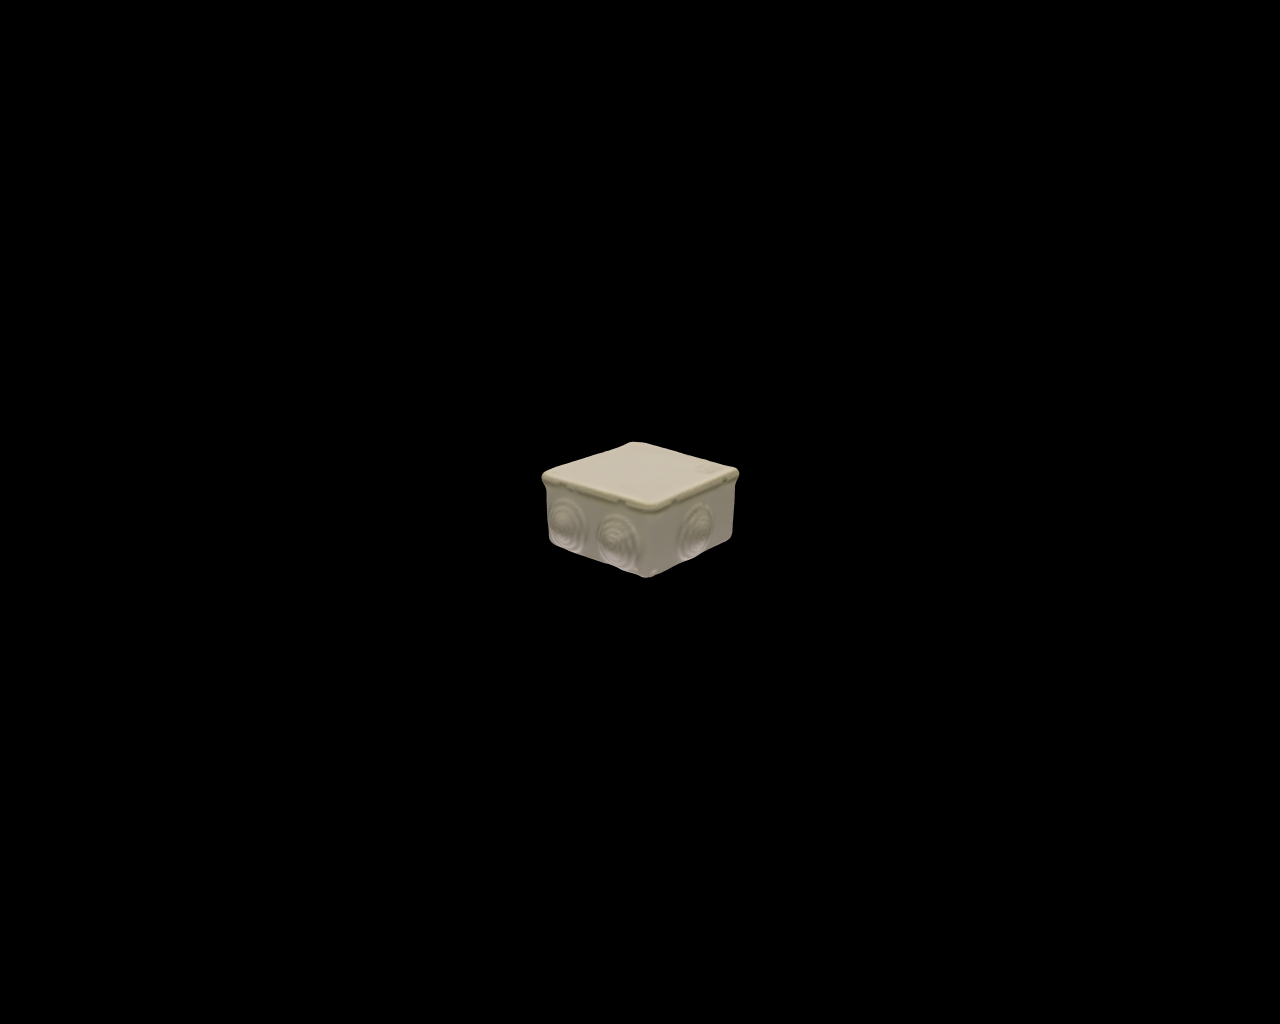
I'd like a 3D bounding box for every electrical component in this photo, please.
[{"bbox_3d":[0.001,-0.003,0.650,0.100,0.048,0.100,17,27,38],"label":"electrical component"}]
